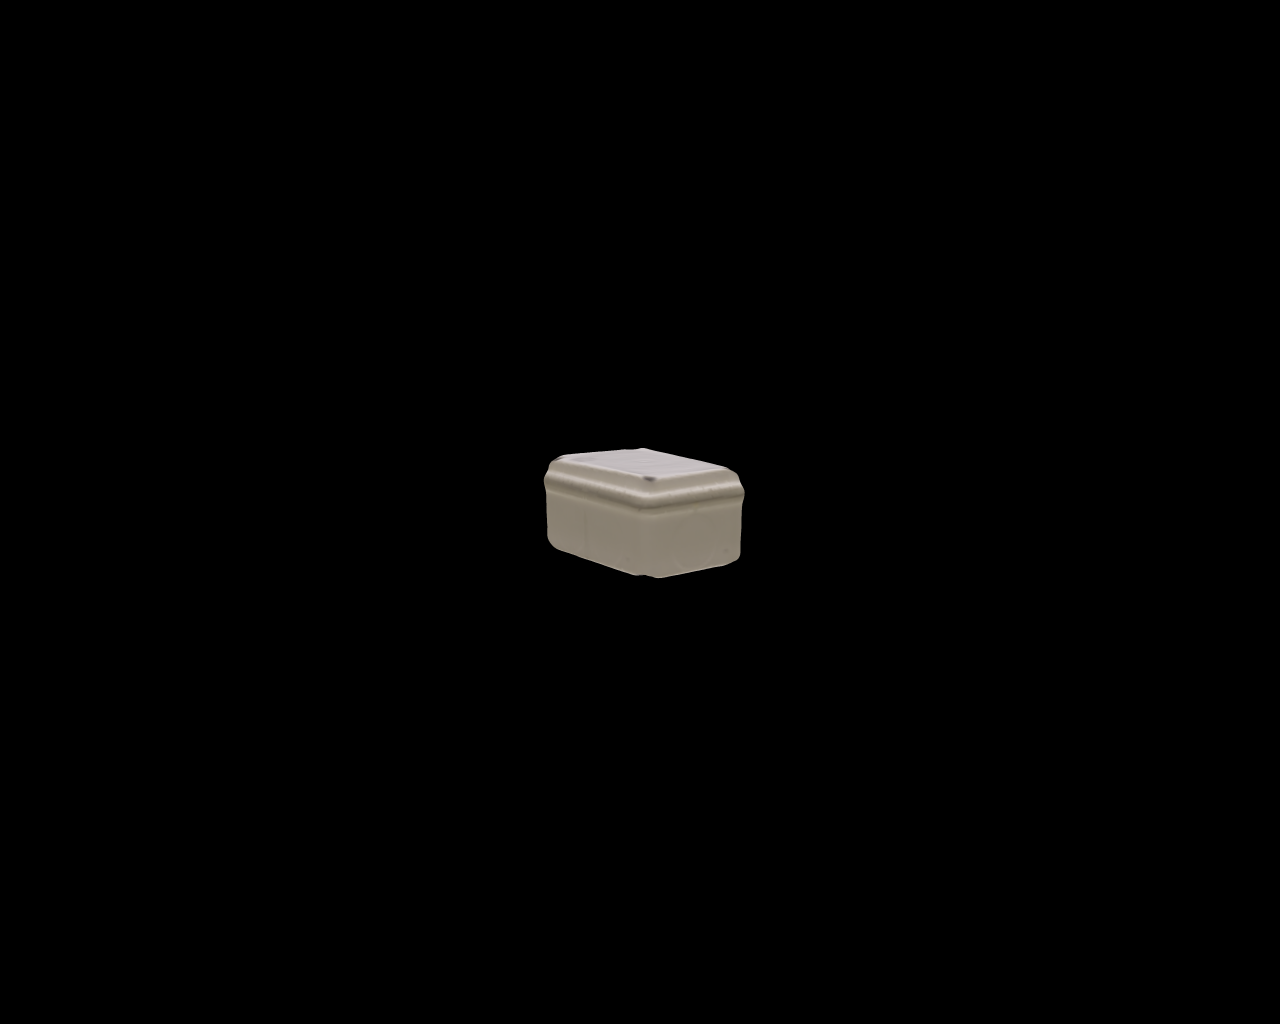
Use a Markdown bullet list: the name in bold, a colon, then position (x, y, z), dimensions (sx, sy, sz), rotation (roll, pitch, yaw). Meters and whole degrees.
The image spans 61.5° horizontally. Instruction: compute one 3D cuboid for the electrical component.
- **electrical component**: position (0.001, -0.003, 0.650), dimensions (0.078, 0.057, 0.113), rotation (-8, 14, -35)
